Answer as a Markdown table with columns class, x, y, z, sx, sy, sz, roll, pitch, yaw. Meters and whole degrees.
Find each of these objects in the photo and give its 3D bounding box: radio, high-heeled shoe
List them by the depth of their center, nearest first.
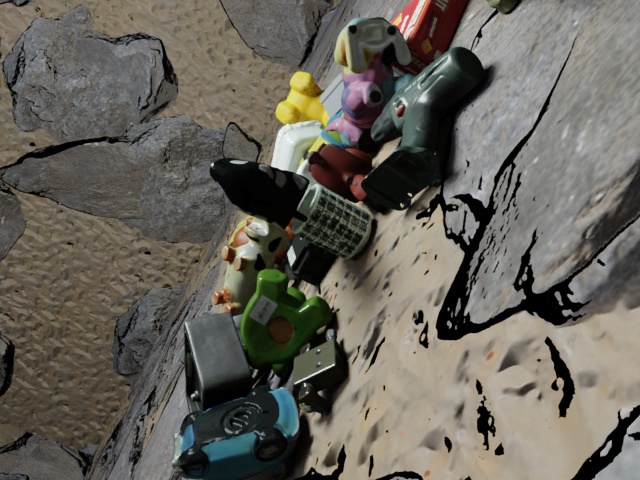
| class | x | y | z | sx | sy | sz | roll | pitch | yaw |
| --- | --- | --- | --- | --- | --- | --- | --- | --- | --- |
| high-heeled shoe | -0.090 | -0.079 | 0.774 | 0.086 | 0.145 | 0.249 | -60 | 15 | 6 |
| radio | -0.158 | 0.219 | 0.804 | 0.229 | 0.073 | 0.131 | 106 | 147 | -45 |

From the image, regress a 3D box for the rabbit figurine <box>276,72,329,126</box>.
| class | x | y | z | sx | sy | sz | roll | pitch | yaw |
| --- | --- | --- | --- | --- | --- | --- | --- | --- | --- |
| rabbit figurine | 0.008 | -0.283 | 1.237 | 0.122 | 0.173 | 0.162 | -61 | -29 | 1 |

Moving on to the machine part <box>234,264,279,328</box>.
| class | x | y | z | sx | sy | sz | roll | pitch | yaw |
| --- | --- | --- | --- | --- | --- | --- | --- | --- | --- |
| machine part | -0.152 | 0.150 | 1.101 | 0.243 | 0.079 | 0.079 | -59 | 15 | 9 |

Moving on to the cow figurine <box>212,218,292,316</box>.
| class | x | y | z | sx | sy | sz | roll | pitch | yaw |
| --- | --- | --- | --- | --- | --- | --- | --- | --- | --- |
| cow figurine | -0.118 | 0.043 | 0.999 | 0.086 | 0.127 | 0.194 | 30 | 111 | 40 |

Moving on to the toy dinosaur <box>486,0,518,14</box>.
| class | x | y | z | sx | sy | sz | roll | pitch | yaw |
| --- | --- | --- | --- | --- | --- | --- | --- | --- | --- |
| toy dinosaur | 0.194 | -0.388 | 0.694 | 0.105 | 0.198 | 0.472 | -57 | 14 | 29 |

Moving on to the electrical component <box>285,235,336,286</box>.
| class | x | y | z | sx | sy | sz | roll | pitch | yaw |
| --- | --- | --- | --- | --- | --- | --- | --- | --- | --- |
| electrical component | -0.002 | -0.003 | 0.923 | 0.134 | 0.058 | 0.115 | -59 | 18 | 12 |

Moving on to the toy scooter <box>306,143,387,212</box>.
| class | x | y | z | sx | sy | sz | roll | pitch | yaw |
| --- | --- | --- | --- | --- | --- | --- | --- | --- | --- |
| toy scooter | 0.036 | -0.107 | 0.836 | 0.075 | 0.135 | 0.184 | -60 | 14 | 14 |

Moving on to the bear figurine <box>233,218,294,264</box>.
| class | x | y | z | sx | sy | sz | roll | pitch | yaw |
| --- | --- | --- | --- | --- | --- | --- | --- | --- | --- |
| bear figurine | -0.088 | -0.001 | 1.135 | 0.196 | 0.120 | 0.132 | -13 | 2 | 38 |

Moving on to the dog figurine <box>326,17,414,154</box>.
| class | x | y | z | sx | sy | sz | roll | pitch | yaw |
| --- | --- | --- | --- | --- | --- | --- | --- | --- | --- |
| dog figurine | 0.070 | -0.252 | 0.928 | 0.108 | 0.191 | 0.219 | -19 | -2 | -19 |

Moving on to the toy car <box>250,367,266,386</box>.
| class | x | y | z | sx | sy | sz | roll | pitch | yaw |
| --- | --- | --- | --- | --- | --- | --- | --- | --- | --- |
| toy car | -0.107 | 0.186 | 0.941 | 0.089 | 0.053 | 0.202 | 120 | 170 | -47 |

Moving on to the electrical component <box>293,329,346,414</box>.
| class | x | y | z | sx | sy | sz | roll | pitch | yaw |
| --- | --- | --- | --- | --- | --- | --- | --- | --- | --- |
| electrical component | -0.002 | 0.165 | 0.667 | 0.078 | 0.045 | 0.102 | -30 | 24 | 7 |

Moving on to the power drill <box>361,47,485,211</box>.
| class | x | y | z | sx | sy | sz | roll | pitch | yaw |
| --- | --- | --- | --- | --- | --- | --- | --- | --- | --- |
| power drill | 0.124 | -0.141 | 0.739 | 0.232 | 0.086 | 0.207 | -38 | 21 | 52 |

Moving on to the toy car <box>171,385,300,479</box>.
| class | x | y | z | sx | sy | sz | roll | pitch | yaw |
| --- | --- | --- | --- | --- | --- | --- | --- | --- | --- |
| toy car | -0.097 | 0.261 | 0.673 | 0.109 | 0.162 | 0.102 | -125 | 19 | -65 |

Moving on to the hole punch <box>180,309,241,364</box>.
| class | x | y | z | sx | sy | sz | roll | pitch | yaw |
| --- | --- | --- | --- | --- | --- | --- | --- | --- | --- |
| hole punch | -0.189 | 0.218 | 1.028 | 0.116 | 0.142 | 0.092 | -50 | -16 | -17 |

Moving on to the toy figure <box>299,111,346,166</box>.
| class | x | y | z | sx | sy | sz | roll | pitch | yaw |
| --- | --- | --- | --- | --- | --- | --- | --- | --- | --- |
| toy figure | 0.027 | -0.190 | 1.100 | 0.180 | 0.082 | 0.089 | -61 | 35 | 14 |

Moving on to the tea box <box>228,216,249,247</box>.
| class | x | y | z | sx | sy | sz | roll | pitch | yaw |
| --- | --- | --- | --- | --- | --- | --- | --- | --- | --- |
| tea box | -0.162 | -0.010 | 1.378 | 0.169 | 0.098 | 0.068 | -31 | 33 | 65 |

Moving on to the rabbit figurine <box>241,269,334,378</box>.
| class | x | y | z | sx | sy | sz | roll | pitch | yaw |
| --- | --- | --- | --- | --- | --- | --- | --- | --- | --- |
| rabbit figurine | -0.052 | 0.130 | 0.815 | 0.170 | 0.121 | 0.159 | -32 | -35 | -84 |
